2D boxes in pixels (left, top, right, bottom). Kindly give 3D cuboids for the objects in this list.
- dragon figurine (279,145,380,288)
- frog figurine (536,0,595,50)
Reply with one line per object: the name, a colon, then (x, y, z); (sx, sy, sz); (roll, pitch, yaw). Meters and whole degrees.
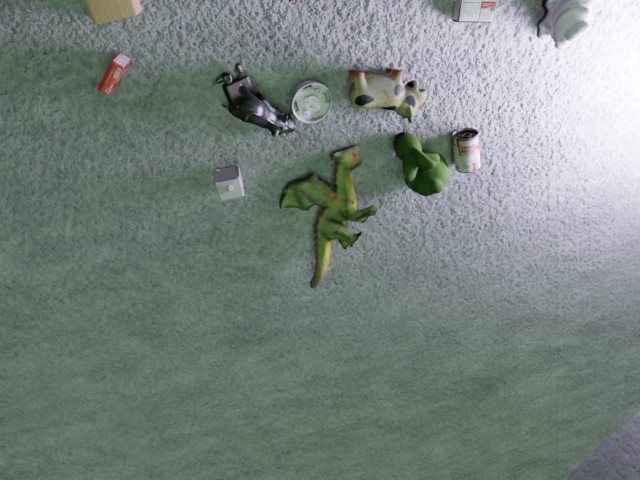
dragon figurine: (0.004, -0.070, 1.385); (0.242, 0.124, 0.405); (34, 107, -7)
frog figurine: (0.588, -0.511, 1.194); (0.122, 0.163, 0.135); (15, 116, -21)
